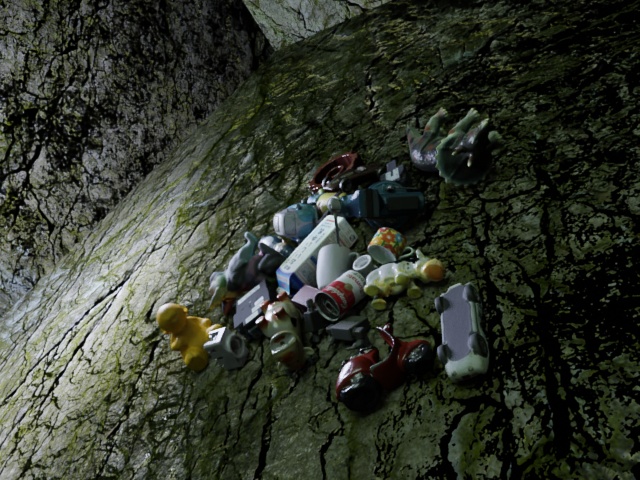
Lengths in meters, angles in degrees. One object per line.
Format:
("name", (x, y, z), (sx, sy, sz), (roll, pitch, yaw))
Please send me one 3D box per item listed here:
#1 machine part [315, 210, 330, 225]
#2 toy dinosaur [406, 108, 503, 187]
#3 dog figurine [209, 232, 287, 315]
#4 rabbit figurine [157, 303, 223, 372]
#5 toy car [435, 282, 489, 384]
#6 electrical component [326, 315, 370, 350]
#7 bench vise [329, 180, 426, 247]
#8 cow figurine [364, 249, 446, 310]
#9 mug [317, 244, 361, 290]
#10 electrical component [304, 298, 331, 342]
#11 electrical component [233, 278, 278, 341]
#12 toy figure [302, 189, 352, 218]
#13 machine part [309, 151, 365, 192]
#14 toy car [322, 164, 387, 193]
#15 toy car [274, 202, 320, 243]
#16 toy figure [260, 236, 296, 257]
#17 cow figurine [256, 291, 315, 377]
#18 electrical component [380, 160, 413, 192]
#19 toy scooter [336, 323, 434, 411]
("machine part", (-0.003, -0.004, 1.380), (0.039, 0.084, 0.139), (29, 77, 38))
("toy dinosaur", (0.300, -0.226, 1.338), (0.192, 0.131, 0.405), (-45, 23, -16))
("dog figurine", (-0.187, 0.106, 1.374), (0.192, 0.108, 0.219), (33, 88, 29))
("rabbit figurine", (-0.329, 0.210, 1.309), (0.122, 0.173, 0.163), (-47, 34, -11))
("toy car", (0.238, 0.148, 0.902), (0.073, 0.056, 0.202), (-28, 27, 27))
("electrical component", (0.056, 0.184, 1.062), (0.102, 0.045, 0.078), (-6, 12, 39))
("bench vise", (0.121, -0.075, 1.269), (0.224, 0.128, 0.240), (-15, 2, -8))
("cow figurine", (0.172, 0.070, 1.081), (0.167, 0.068, 0.098), (-23, 25, 21))
("mug", (0.042, 0.073, 1.212), (0.110, 0.080, 0.107), (-12, 48, 28))
("electrical component", (-0.004, 0.165, 1.130), (0.021, 0.094, 0.063), (-10, 0, 43))
("electrical component", (-0.147, 0.171, 1.275), (0.115, 0.058, 0.134), (-40, 28, 10))
("toy figure", (0.026, -0.097, 1.472), (0.089, 0.082, 0.180), (-47, 27, -24))
("machine part", (0.053, -0.192, 1.609), (0.179, 0.056, 0.179), (-28, 28, 17))
("toy car", (0.095, -0.171, 1.464), (0.202, 0.053, 0.089), (-20, 24, -35))
("toy car", (-0.073, -0.049, 1.451), (0.103, 0.109, 0.162), (-4, 6, -34))
("toy figure", (-0.114, 0.026, 1.470), (0.155, 0.058, 0.064), (19, 98, 55))
("cow figurine", (-0.073, 0.198, 1.121), (0.085, 0.127, 0.195), (-33, 14, 5))
("electrical component", (0.197, -0.160, 1.410), (0.075, 0.047, 0.119), (-27, 29, 17))
("toy scooter", (0.102, 0.210, 0.938), (0.184, 0.075, 0.135), (-30, 29, 4))
